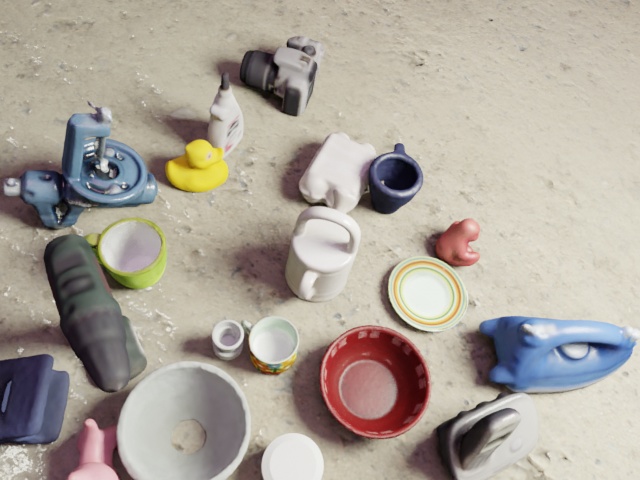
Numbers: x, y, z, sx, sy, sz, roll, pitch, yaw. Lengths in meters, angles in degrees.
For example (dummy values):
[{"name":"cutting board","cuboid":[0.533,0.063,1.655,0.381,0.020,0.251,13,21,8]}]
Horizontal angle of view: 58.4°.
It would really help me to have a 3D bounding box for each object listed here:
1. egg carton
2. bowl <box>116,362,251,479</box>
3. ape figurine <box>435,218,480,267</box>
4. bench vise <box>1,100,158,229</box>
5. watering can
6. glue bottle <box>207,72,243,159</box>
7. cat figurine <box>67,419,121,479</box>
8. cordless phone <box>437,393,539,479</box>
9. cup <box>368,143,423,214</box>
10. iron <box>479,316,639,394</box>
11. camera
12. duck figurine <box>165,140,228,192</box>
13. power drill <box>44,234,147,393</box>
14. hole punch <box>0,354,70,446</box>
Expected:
[{"name":"egg carton","cuboid":[0.035,-0.116,0.991,0.107,0.069,0.150,24,60,5]},{"name":"bowl","cuboid":[-0.175,0.249,0.750,0.167,0.075,0.167,4,60,-7]},{"name":"ape figurine","cuboid":[0.235,-0.002,0.946,0.076,0.092,0.078,4,60,-6]},{"name":"bench vise","cuboid":[-0.350,-0.098,0.833,0.208,0.220,0.121,-29,69,-22]},{"name":"watering can","cuboid":[0.006,0.002,0.848,0.101,0.194,0.173,2,60,-7]},{"name":"glue bottle","cuboid":[-0.158,-0.212,0.955,0.037,0.173,0.078,26,60,7]},{"name":"cat figurine","cuboid":[-0.274,0.281,0.692,0.067,0.118,0.127,-5,62,-11]},{"name":"cordless phone","cuboid":[0.242,0.249,0.752,0.148,0.185,0.094,-22,66,-19]},{"name":"cup","cuboid":[0.122,-0.099,0.981,0.091,0.095,0.118,11,60,-2]},{"name":"iron","cuboid":[0.380,0.153,0.853,0.258,0.141,0.118,0,61,-9]},{"name":"camera","cuboid":[-0.072,-0.327,1.075,0.137,0.101,0.143,17,60,1]},{"name":"duck figurine","cuboid":[-0.205,-0.131,0.952,0.105,0.086,0.077,-6,62,-12]},{"name":"power drill","cuboid":[-0.280,0.113,0.732,0.076,0.208,0.229,-24,67,-20]},{"name":"hole punch","cuboid":[-0.386,0.206,0.731,0.101,0.091,0.108,1,61,-8]}]
